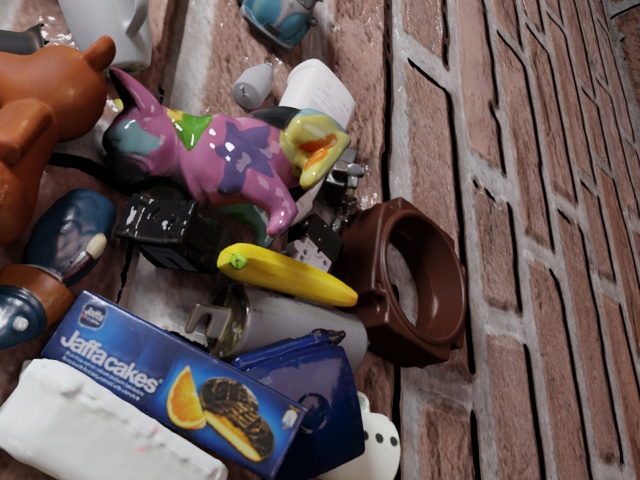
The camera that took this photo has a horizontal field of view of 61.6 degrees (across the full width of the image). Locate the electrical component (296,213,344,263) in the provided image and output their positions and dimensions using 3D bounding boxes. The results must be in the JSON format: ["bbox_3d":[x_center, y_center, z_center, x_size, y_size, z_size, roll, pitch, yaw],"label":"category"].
[{"bbox_3d":[-0.001,-0.002,0.691,0.063,0.021,0.094,45,47,-22],"label":"electrical component"}]

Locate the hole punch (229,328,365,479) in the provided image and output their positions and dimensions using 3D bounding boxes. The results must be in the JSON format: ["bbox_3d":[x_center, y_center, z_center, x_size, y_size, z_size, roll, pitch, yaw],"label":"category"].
[{"bbox_3d":[-0.021,0.158,0.507,0.142,0.092,0.115,-12,115,-25],"label":"hole punch"}]

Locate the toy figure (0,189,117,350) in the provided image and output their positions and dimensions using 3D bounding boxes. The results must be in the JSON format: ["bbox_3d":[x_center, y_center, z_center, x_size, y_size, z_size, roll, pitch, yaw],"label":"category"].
[{"bbox_3d":[-0.217,0.026,0.430,0.057,0.064,0.154,47,44,-33],"label":"toy figure"}]

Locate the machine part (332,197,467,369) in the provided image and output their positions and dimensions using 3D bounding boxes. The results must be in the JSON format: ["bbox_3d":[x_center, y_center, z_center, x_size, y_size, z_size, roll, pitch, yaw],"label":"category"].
[{"bbox_3d":[0.116,0.058,0.740,0.201,0.087,0.201,34,53,-32],"label":"machine part"}]

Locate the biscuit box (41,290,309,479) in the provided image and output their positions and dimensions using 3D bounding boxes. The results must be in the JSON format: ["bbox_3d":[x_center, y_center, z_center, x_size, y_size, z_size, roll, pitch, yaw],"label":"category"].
[{"bbox_3d":[-0.112,0.114,0.430,0.203,0.059,0.063,27,72,3],"label":"biscuit box"}]

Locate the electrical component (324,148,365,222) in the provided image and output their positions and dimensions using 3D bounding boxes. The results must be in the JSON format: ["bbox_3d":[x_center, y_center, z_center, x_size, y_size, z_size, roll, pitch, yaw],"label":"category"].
[{"bbox_3d":[0.034,-0.074,0.706,0.045,0.102,0.078,21,59,7],"label":"electrical component"}]

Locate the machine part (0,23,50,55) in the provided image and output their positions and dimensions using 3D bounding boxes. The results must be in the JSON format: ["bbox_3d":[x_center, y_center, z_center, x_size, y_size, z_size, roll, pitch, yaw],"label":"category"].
[{"bbox_3d":[-0.298,-0.159,0.446,0.139,0.039,0.084,-25,83,-46],"label":"machine part"}]

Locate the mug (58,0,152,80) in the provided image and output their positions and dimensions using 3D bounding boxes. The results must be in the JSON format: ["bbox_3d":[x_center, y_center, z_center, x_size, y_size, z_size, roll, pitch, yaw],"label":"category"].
[{"bbox_3d":[-0.199,-0.218,0.525,0.081,0.110,0.107,-26,105,-52],"label":"mug"}]

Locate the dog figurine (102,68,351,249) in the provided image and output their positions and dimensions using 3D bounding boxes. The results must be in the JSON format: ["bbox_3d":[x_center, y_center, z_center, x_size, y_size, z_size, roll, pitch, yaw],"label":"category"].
[{"bbox_3d":[-0.102,-0.100,0.537,0.219,0.108,0.191,38,74,-10],"label":"dog figurine"}]

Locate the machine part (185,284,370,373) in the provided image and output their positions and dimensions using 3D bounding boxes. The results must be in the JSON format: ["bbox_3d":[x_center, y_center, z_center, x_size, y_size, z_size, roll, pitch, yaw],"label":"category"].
[{"bbox_3d":[-0.031,0.101,0.577,0.243,0.079,0.079,21,60,-38],"label":"machine part"}]

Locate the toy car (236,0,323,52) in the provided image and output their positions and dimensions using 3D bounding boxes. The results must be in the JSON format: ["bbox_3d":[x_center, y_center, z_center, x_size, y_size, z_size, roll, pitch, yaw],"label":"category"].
[{"bbox_3d":[-0.040,-0.351,0.740,0.109,0.103,0.161,31,55,-35],"label":"toy car"}]

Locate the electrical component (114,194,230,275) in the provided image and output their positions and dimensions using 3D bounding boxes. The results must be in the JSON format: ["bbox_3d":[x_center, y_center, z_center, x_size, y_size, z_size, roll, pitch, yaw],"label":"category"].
[{"bbox_3d":[-0.130,0.004,0.516,0.119,0.075,0.048,65,37,-62],"label":"electrical component"}]

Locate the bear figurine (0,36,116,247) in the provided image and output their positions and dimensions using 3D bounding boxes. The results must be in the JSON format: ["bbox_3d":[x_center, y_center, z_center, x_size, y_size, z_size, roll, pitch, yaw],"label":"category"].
[{"bbox_3d":[-0.246,-0.095,0.410,0.132,0.120,0.196,30,53,-31],"label":"bear figurine"}]
